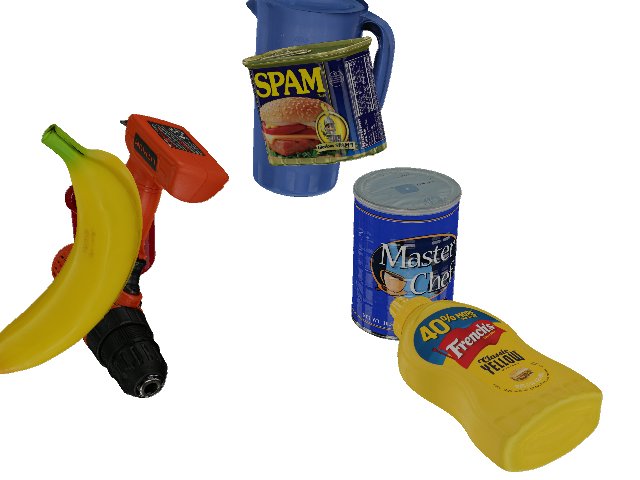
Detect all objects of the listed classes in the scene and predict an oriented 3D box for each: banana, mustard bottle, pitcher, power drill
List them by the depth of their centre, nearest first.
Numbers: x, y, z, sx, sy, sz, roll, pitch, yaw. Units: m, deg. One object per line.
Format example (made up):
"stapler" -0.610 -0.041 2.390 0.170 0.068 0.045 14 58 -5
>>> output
"banana" -0.148 0.015 0.634 0.069 0.198 0.037 20 35 -9
"mustard bottle" 0.116 0.095 0.819 0.096 0.058 0.192 -21 36 -26
"power drill" -0.144 0.008 0.855 0.057 0.188 0.185 12 24 -43
"pitcher" -0.011 -0.179 1.300 0.144 0.243 0.149 -6 28 -25

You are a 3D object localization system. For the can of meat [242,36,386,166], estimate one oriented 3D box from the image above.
"can of meat" -0.003 -0.104 0.807 0.102 0.084 0.057 2 21 41

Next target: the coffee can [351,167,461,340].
"coffee can" 0.082 0.012 1.043 0.103 0.140 0.103 0 26 0

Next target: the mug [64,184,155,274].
"mug" -0.212 -0.006 1.076 0.093 0.081 0.117 9 33 8
